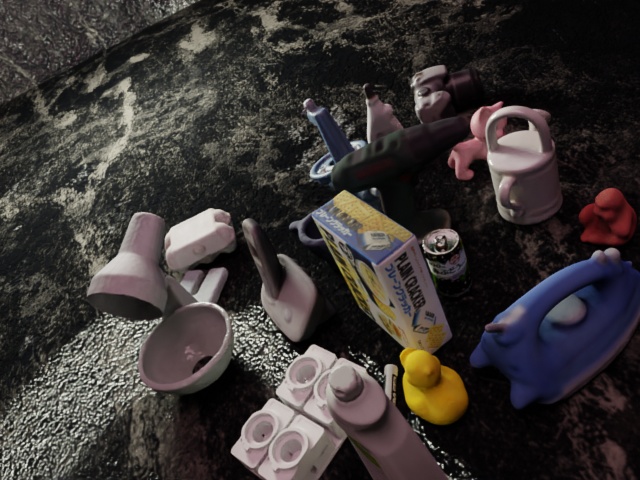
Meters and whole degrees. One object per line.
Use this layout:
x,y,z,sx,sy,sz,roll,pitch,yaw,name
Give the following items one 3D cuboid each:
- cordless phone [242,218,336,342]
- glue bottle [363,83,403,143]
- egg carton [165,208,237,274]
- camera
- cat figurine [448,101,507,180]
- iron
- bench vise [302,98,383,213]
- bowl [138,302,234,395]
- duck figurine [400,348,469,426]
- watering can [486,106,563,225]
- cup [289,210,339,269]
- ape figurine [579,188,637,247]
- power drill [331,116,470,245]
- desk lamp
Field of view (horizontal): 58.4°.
-0.064,0.059,0.900,0.094,0.185,0.147,-39,41,-13,cordless phone
0.119,-0.230,1.115,0.078,0.174,0.037,-20,40,10,glue bottle
-0.240,0.003,1.151,0.150,0.070,0.107,-27,40,2,egg carton
0.260,-0.301,1.168,0.136,0.101,0.143,-15,41,15,camera
0.283,-0.187,1.020,0.128,0.118,0.067,-27,40,1,cat figurine
0.304,0.082,0.703,0.258,0.142,0.118,-35,40,-8,iron
0.054,-0.152,1.032,0.206,0.220,0.122,19,58,41,bench vise
-0.204,0.187,0.930,0.167,0.075,0.167,-16,41,14,bowl
0.140,0.180,0.734,0.077,0.086,0.104,-35,40,-9,duck figurine
0.311,-0.130,0.884,0.100,0.195,0.173,-8,44,22,watering can
0.009,0.004,0.989,0.117,0.095,0.092,2,48,31,cup
0.408,-0.036,0.809,0.076,0.092,0.077,-23,40,6,ape figurine
0.143,-0.089,0.923,0.229,0.209,0.075,-11,43,19,power drill
-0.278,0.070,0.987,0.117,0.214,0.203,-6,44,24,desk lamp
